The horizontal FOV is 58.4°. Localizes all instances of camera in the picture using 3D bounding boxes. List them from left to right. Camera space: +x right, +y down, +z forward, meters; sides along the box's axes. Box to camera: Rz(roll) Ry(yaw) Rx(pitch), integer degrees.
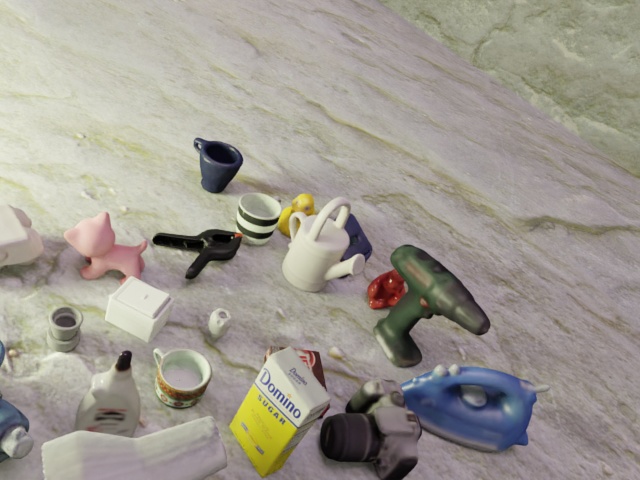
[{"bbox_3d":[0.073,0.279,0.867,0.137,0.100,0.143,9,40,-22],"label":"camera"}]

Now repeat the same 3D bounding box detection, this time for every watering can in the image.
[{"bbox_3d":[0.011,0.003,1.081,0.173,0.194,0.101,30,37,5],"label":"watering can"}]

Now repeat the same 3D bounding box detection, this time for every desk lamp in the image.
[{"bbox_3d":[-0.193,0.274,0.618,0.204,0.213,0.117,-4,46,-34],"label":"desk lamp"}]

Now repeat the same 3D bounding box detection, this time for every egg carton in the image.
[{"bbox_3d":[-0.508,0.004,0.869,0.151,0.069,0.107,-18,55,-43],"label":"egg carton"}]

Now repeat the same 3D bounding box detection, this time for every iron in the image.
[{"bbox_3d":[0.250,0.259,0.964,0.259,0.141,0.118,17,38,-13],"label":"iron"}]

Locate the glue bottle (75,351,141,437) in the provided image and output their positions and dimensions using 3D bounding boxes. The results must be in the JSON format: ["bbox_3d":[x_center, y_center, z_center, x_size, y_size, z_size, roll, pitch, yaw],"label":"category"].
[{"bbox_3d":[-0.256,0.191,0.712,0.078,0.173,0.037,6,42,-26],"label":"glue bottle"}]

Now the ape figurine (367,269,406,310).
[{"bbox_3d":[0.140,0.091,1.139,0.078,0.092,0.076,27,37,0],"label":"ape figurine"}]

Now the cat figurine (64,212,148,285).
[{"bbox_3d":[-0.342,0.009,0.923,0.128,0.117,0.067,13,39,-18],"label":"cat figurine"}]

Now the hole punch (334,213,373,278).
[{"bbox_3d":[0.056,0.009,1.187,0.101,0.091,0.109,40,39,17],"label":"hole punch"}]

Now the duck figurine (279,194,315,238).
[{"bbox_3d":[-0.038,-0.062,1.219,0.077,0.086,0.105,33,37,9],"label":"duck figurine"}]

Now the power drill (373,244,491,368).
[{"bbox_3d":[0.184,0.130,1.023,0.076,0.208,0.229,-5,47,-35],"label":"power drill"}]

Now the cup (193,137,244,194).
[{"bbox_3d":[-0.227,-0.154,1.206,0.117,0.095,0.092,34,37,10],"label":"cup"}]

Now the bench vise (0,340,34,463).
[{"bbox_3d":[-0.391,0.145,0.647,0.207,0.219,0.121,27,37,0],"label":"bench vise"}]
